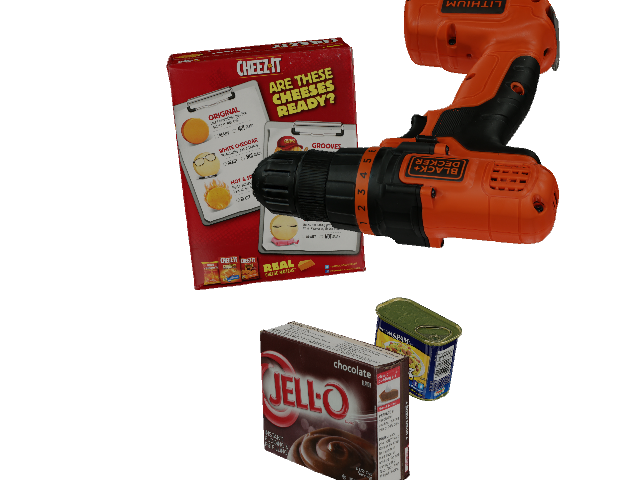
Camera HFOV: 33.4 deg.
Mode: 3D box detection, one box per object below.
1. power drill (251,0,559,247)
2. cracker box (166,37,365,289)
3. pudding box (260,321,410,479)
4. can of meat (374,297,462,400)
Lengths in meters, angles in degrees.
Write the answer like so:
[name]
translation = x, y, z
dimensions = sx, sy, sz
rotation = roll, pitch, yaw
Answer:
[power drill]
translation = 0.066, -0.078, 0.665
dimensions = 0.185, 0.187, 0.057
rotation = 7, -37, 19
[cracker box]
translation = -0.048, -0.071, 0.986
dimensions = 0.164, 0.214, 0.072
rotation = -6, 20, -5
[pudding box]
translation = 0.008, 0.110, 0.723
dimensions = 0.114, 0.090, 0.039
rotation = 11, 19, 42
[can of meat]
translation = 0.108, 0.126, 1.232
dimensions = 0.057, 0.084, 0.102
rotation = -20, 35, -41
